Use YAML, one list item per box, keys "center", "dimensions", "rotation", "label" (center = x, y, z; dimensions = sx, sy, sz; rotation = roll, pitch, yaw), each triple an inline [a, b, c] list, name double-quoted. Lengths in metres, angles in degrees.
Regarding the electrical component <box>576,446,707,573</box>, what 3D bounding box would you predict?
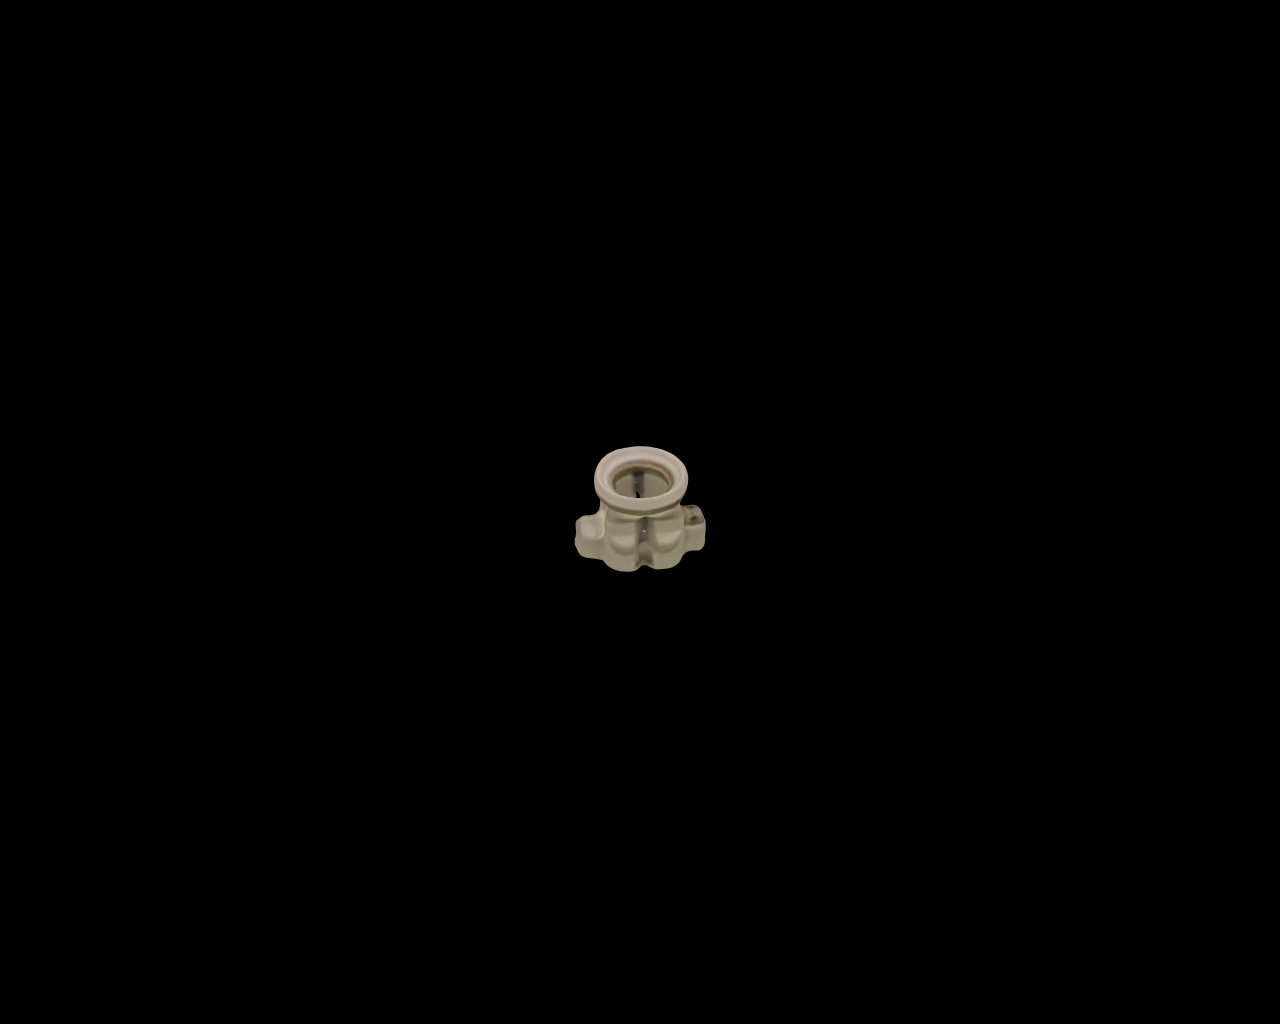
- center: [0.001, -0.003, 0.650]
  dimensions: [0.078, 0.056, 0.058]
  rotation: [-4, 39, -4]
  label: "electrical component"
